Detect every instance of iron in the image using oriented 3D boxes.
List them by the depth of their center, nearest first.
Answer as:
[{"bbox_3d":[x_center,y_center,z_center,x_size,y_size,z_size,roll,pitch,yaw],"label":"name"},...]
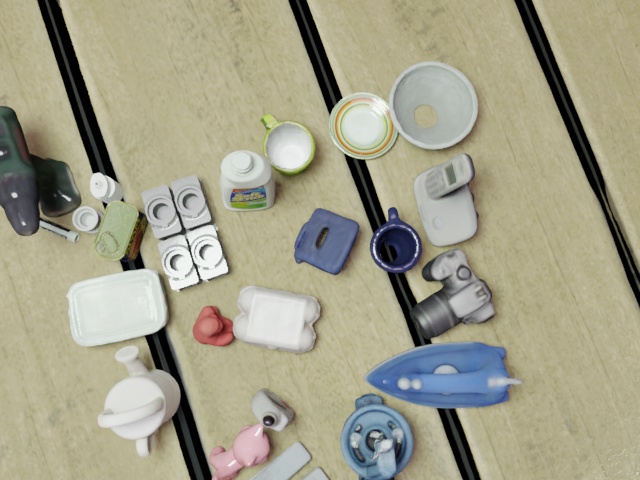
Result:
[{"bbox_3d":[0.211,0.243,0.991,0.258,0.141,0.119,-3,84,-3],"label":"iron"}]

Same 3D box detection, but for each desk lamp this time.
[{"bbox_3d":[-0.086,0.444,0.919,0.203,0.213,0.118,-39,86,-6],"label":"desk lamp"}]

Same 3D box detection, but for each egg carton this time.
[{"bbox_3d":[-0.078,0.143,1.025,0.150,0.069,0.107,9,83,-1],"label":"egg carton"}]

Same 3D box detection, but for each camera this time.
[{"bbox_3d":[0.226,0.105,1.028,0.137,0.100,0.143,-31,86,-5],"label":"camera"}]

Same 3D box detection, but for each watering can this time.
[{"bbox_3d":[-0.302,0.266,0.939,0.101,0.194,0.173,-32,86,-5],"label":"watering can"}]

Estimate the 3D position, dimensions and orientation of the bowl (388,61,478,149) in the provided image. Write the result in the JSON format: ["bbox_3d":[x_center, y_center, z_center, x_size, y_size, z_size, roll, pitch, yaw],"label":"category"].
[{"bbox_3d":[0.206,-0.244,1.079,0.167,0.074,0.167,0,84,-3],"label":"bowl"}]

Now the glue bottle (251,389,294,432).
[{"bbox_3d":[-0.081,0.291,0.957,0.078,0.173,0.037,32,83,2],"label":"glue bottle"}]

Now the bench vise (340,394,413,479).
[{"bbox_3d":[0.110,0.367,0.933,0.121,0.219,0.207,-23,85,-5],"label":"bench vise"}]

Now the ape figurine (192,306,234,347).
[{"bbox_3d":[-0.191,0.153,1.008,0.076,0.092,0.078,-15,84,-4],"label":"ape figurine"}]

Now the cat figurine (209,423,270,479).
[{"bbox_3d":[-0.133,0.365,0.974,0.128,0.117,0.067,-39,86,-6],"label":"cat figurine"}]

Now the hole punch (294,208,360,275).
[{"bbox_3d":[0.009,0.004,1.034,0.101,0.091,0.109,25,83,1],"label":"hole punch"}]

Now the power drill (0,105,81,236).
[{"bbox_3d":[-0.485,-0.102,0.964,0.075,0.208,0.229,-24,85,-5],"label":"power drill"}]

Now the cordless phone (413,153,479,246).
[{"bbox_3d":[0.235,-0.071,1.006,0.094,0.185,0.147,-17,84,-4],"label":"cordless phone"}]

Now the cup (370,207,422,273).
[{"bbox_3d":[0.129,0.004,1.038,0.091,0.095,0.118,-5,84,-3],"label":"cup"}]
